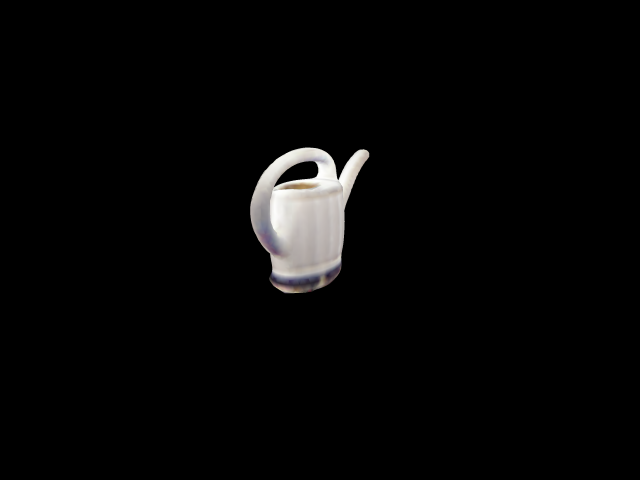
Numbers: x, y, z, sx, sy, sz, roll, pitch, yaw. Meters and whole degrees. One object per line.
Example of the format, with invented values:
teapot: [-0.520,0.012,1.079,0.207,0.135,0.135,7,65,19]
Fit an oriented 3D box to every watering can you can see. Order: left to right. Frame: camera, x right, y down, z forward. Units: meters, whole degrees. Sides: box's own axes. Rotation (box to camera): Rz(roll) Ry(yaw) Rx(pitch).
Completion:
watering can: [0.003,-0.043,0.850,0.104,0.222,0.351,8,16,30]
